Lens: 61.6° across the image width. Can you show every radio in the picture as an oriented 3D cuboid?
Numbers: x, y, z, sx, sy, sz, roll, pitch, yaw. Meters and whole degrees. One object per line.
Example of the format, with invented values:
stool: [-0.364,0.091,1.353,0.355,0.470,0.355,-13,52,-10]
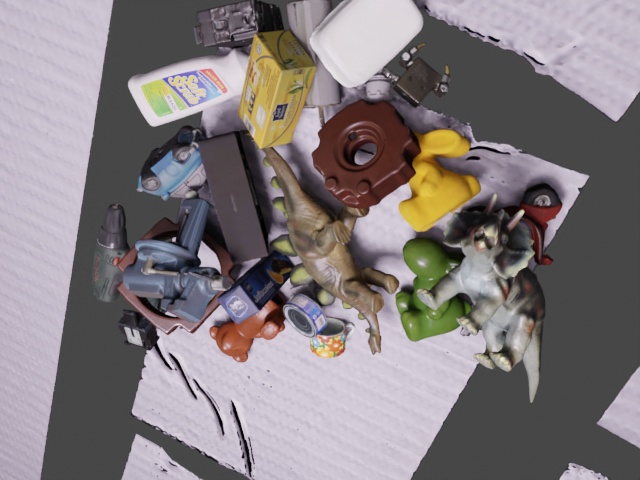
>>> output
radio: [-0.155,-0.083,0.992,0.073,0.131,0.229,-13,105,-1]

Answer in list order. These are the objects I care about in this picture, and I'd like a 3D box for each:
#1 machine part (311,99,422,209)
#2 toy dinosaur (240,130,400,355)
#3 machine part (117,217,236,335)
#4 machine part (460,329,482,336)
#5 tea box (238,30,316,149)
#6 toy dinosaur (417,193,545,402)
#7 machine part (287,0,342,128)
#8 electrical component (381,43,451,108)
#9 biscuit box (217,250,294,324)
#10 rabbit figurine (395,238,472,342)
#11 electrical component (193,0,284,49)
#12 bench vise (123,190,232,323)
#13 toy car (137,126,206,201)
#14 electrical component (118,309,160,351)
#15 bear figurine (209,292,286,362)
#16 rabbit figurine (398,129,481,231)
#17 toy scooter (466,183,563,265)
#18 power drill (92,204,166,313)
machine part: [0.072,-0.143,0.873,0.179,0.056,0.179,-9,69,24]
toy dinosaur: [-0.002,-0.003,0.965,0.199,0.105,0.471,-18,99,46]
machine part: [-0.280,0.071,1.072,0.201,0.087,0.201,42,80,1]
machine part: [0.314,0.131,0.962,0.139,0.084,0.039,-36,68,13]
tea box: [-0.076,-0.247,0.896,0.098,0.068,0.169,58,146,22]
toy dinosaur: [0.295,0.092,0.855,0.192,0.131,0.404,-49,125,-7]
machine part: [-0.009,-0.309,0.899,0.079,0.079,0.243,-2,108,19]
electrical component: [0.161,-0.264,0.868,0.078,0.045,0.102,-43,90,-6]
biscuit box: [-0.113,0.081,1.003,0.059,0.203,0.062,-34,96,25]
rabbit figurine: [0.203,0.076,0.945,0.159,0.121,0.170,-9,109,14]
electrical component: [-0.141,-0.357,0.903,0.134,0.115,0.058,-4,104,22]
bench vise: [-0.242,0.018,0.957,0.224,0.240,0.128,-5,152,37]
toy car: [-0.269,-0.138,1.037,0.162,0.109,0.102,-33,126,21]
electrical component: [-0.413,0.190,1.211,0.075,0.048,0.119,9,128,15]
bear figurine: [-0.159,0.180,1.100,0.196,0.132,0.120,-43,87,20]
rabbit figurine: [0.173,-0.118,0.893,0.162,0.122,0.173,-42,74,23]
toy scooter: [0.322,-0.005,0.905,0.184,0.075,0.135,-20,104,19]
power drill: [-0.398,0.061,1.160,0.207,0.086,0.232,28,115,2]
